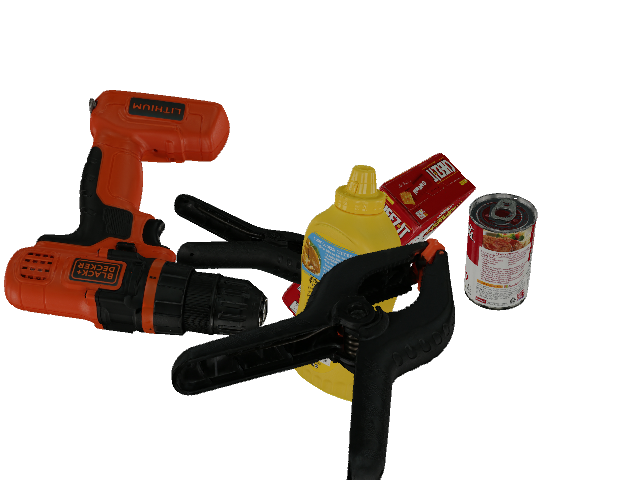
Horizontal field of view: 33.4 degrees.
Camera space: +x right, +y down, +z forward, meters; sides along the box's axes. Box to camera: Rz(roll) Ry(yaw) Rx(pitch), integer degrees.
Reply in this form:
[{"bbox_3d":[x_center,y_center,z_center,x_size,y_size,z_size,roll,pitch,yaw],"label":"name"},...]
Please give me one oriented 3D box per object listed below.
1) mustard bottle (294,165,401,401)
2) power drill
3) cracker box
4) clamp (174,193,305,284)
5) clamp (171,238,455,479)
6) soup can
[{"bbox_3d":[0.024,0.031,0.885,0.058,0.192,0.096,-12,28,-39],"label":"mustard bottle"},{"bbox_3d":[-0.119,-0.019,0.779,0.184,0.187,0.057,8,-34,2],"label":"power drill"},{"bbox_3d":[0.067,0.002,1.274,0.214,0.072,0.163,-48,-9,34],"label":"cracker box"},{"bbox_3d":[-0.056,0.013,1.094,0.210,0.036,0.164,17,19,-7],"label":"clamp"},{"bbox_3d":[0.023,0.057,0.549,0.171,0.039,0.120,-33,56,-32],"label":"clamp"},{"bbox_3d":[0.183,0.012,1.092,0.068,0.102,0.068,-1,36,1],"label":"soup can"}]
